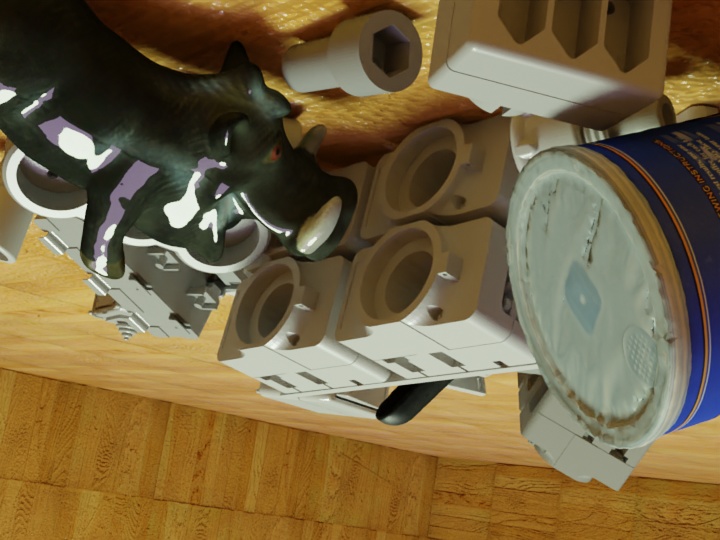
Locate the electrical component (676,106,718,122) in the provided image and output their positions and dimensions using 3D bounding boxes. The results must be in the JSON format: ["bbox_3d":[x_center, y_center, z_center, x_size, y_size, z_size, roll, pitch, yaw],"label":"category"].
[{"bbox_3d":[0.149,-0.029,0.486,0.050,0.055,0.089,11,168,-9],"label":"electrical component"}]

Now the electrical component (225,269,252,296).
[{"bbox_3d":[0.000,0.000,0.714,0.150,0.061,0.089,17,165,-35],"label":"electrical component"}]

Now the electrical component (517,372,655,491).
[{"bbox_3d":[0.183,0.114,0.899,0.089,0.061,0.150,30,-164,-1],"label":"electrical component"}]

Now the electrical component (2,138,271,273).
[{"bbox_3d":[-0.113,-0.054,0.557,0.138,0.073,0.052,21,122,-27],"label":"electrical component"}]

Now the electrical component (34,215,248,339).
[{"bbox_3d":[-0.131,-0.015,0.641,0.079,0.063,0.121,0,144,35],"label":"electrical component"}]

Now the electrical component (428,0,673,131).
[{"bbox_3d":[0.056,-0.075,0.362,0.066,0.047,0.077,12,168,-14],"label":"electrical component"}]

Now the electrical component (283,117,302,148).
[{"bbox_3d":[-0.066,-0.063,0.523,0.065,0.044,0.044,19,165,-22],"label":"electrical component"}]

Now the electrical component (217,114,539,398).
[{"bbox_3d":[0.011,-0.002,0.540,0.060,0.105,0.186,31,151,-34],"label":"electrical component"}]

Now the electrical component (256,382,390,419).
[{"bbox_3d":[-0.019,0.058,0.691,0.061,0.061,0.096,2,166,29],"label":"electrical component"}]

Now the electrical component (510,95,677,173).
[{"bbox_3d":[0.096,-0.056,0.436,0.062,0.048,0.048,-10,159,39],"label":"electrical component"}]

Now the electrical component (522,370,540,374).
[{"bbox_3d":[0.115,0.044,0.833,0.096,0.061,0.061,5,168,16],"label":"electrical component"}]

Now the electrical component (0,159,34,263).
[{"bbox_3d":[-0.216,-0.043,0.662,0.044,0.065,0.044,24,162,9],"label":"electrical component"}]

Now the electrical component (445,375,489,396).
[{"bbox_3d":[0.062,0.054,0.910,0.121,0.078,0.063,16,144,-30],"label":"electrical component"}]

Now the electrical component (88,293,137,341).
[{"bbox_3d":[-0.146,0.004,0.756,0.061,0.096,0.062,16,165,-29],"label":"electrical component"}]
